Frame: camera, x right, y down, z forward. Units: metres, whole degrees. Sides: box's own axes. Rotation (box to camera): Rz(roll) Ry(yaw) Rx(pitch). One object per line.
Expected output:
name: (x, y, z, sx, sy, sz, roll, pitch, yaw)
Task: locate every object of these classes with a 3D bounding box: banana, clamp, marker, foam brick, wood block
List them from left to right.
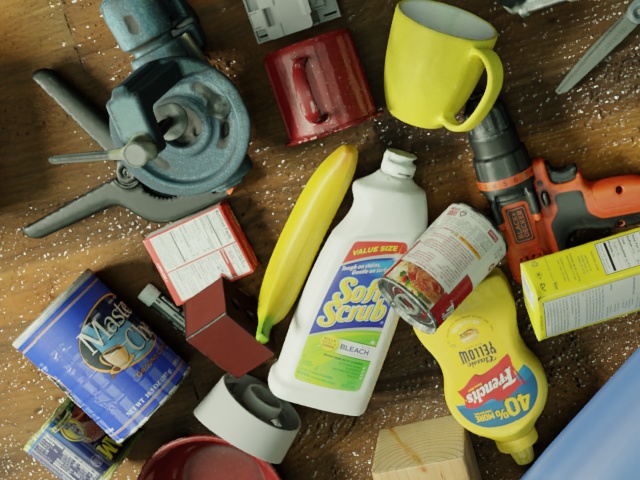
clamp: (-0.183, -0.077, 1.004, 0.210, 0.036, 0.164, 3, 107, 5)
marker: (-0.128, 0.088, 1.057, 0.121, 0.020, 0.020, 40, 108, -5)
foam brick: (-0.085, 0.084, 1.016, 0.051, 0.053, 0.078, -34, 128, 17)
banana: (-0.013, 0.000, 0.987, 0.037, 0.070, 0.198, 21, 97, -20)
wood block: (0.123, 0.288, 1.043, 0.090, 0.090, 0.206, -14, 105, 13)

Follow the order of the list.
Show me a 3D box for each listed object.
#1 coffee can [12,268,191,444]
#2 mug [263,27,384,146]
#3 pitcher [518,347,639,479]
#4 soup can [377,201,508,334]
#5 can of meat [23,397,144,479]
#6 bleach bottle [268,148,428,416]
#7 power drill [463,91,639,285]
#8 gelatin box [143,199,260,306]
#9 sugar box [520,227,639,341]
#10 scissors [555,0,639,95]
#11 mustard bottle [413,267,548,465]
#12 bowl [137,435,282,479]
coffee can: (-0.210, 0.112, 1.033, 0.140, 0.102, 0.103, 45, 108, -7)
mug: (-0.003, -0.132, 0.921, 0.093, 0.117, 0.081, -16, 99, 18)
pitcher: (0.302, 0.187, 0.975, 0.145, 0.149, 0.243, 38, 106, 12)
soup can: (0.108, 0.023, 0.939, 0.068, 0.069, 0.102, 47, 74, -7)
can of meat: (-0.235, 0.202, 1.066, 0.084, 0.102, 0.057, 39, 109, -2)
bleach bottle: (0.032, 0.035, 0.992, 0.102, 0.068, 0.251, 15, 107, -5)
power drill: (0.232, -0.064, 0.936, 0.188, 0.057, 0.184, -16, 108, 16)
gelatin box: (-0.113, 0.012, 1.025, 0.089, 0.030, 0.073, -24, 102, 12)
sugar box: (0.265, 0.029, 0.919, 0.176, 0.093, 0.048, -19, 61, 3)
scissors: (0.293, -0.192, 0.907, 0.096, 0.016, 0.202, 28, 109, 0)
mustard bottle: (0.160, 0.127, 1.004, 0.096, 0.058, 0.191, -21, 103, 12)
bowl: (-0.104, 0.260, 1.087, 0.162, 0.055, 0.162, 3, 107, 8)
